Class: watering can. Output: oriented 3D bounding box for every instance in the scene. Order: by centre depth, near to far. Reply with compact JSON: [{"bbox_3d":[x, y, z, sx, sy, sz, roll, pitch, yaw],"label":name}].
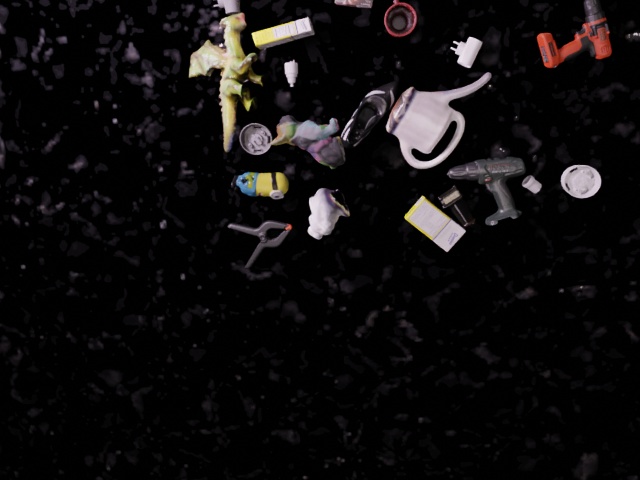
[{"bbox_3d":[0.343,-0.388,1.558,0.224,0.105,0.344,29,105,-1],"label":"watering can"}]

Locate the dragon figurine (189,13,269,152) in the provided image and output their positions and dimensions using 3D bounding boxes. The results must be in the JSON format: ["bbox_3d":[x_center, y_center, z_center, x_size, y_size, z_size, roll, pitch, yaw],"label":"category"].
[{"bbox_3d":[-0.306,-0.507,1.615,0.244,0.123,0.406,31,105,16],"label":"dragon figurine"}]

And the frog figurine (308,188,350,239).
[{"bbox_3d":[0.005,-0.083,1.655,0.157,0.122,0.139,-40,64,21],"label":"frog figurine"}]
